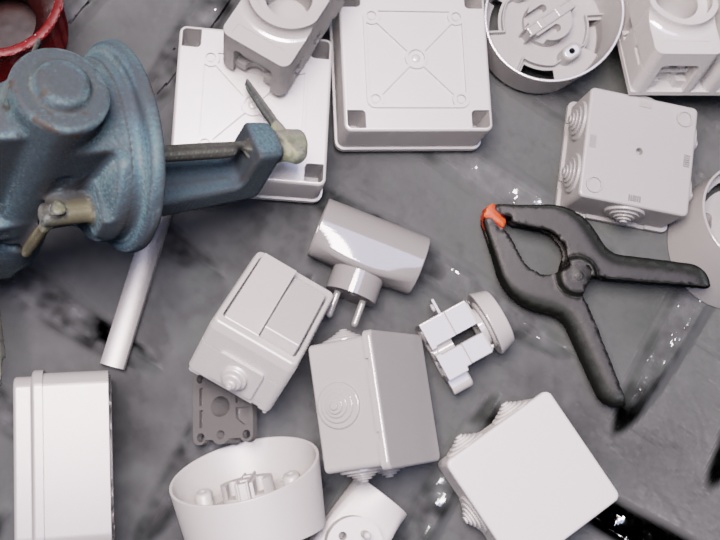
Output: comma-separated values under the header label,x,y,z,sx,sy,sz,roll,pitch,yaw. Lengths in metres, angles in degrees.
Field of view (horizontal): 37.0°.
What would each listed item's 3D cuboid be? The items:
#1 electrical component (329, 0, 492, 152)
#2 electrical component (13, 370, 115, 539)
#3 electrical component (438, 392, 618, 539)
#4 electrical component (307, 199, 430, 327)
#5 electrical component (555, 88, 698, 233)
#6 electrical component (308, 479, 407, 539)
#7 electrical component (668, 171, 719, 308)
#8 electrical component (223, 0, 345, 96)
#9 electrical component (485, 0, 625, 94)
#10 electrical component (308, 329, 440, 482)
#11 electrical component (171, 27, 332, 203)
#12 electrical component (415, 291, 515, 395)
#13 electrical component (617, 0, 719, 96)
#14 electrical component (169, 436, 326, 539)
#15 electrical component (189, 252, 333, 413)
label,x,y,z,sx,sy,sz,roll,pitch,yaw
electrical component,0.035,-0.144,0.779,0.109,0.056,0.108,-1,81,-9
electrical component,-0.189,0.122,0.690,0.057,0.078,0.113,-2,81,-12
electrical component,0.114,0.145,0.746,0.100,0.048,0.099,-33,87,-12
electrical component,0.000,0.000,0.755,0.077,0.044,0.079,21,78,-4
electrical component,0.198,-0.082,0.796,0.100,0.048,0.099,10,79,-7
electrical component,-0.006,0.179,0.706,0.043,0.079,0.077,38,78,0
electrical component,0.286,-0.027,0.805,0.099,0.064,0.099,4,66,-10
electrical component,-0.048,-0.172,0.712,0.050,0.055,0.089,30,74,1
electrical component,0.138,-0.182,0.796,0.099,0.064,0.099,1,80,-8
electrical component,0.009,0.089,0.716,0.048,0.100,0.099,-13,79,24
electrical component,-0.077,-0.108,0.756,0.109,0.056,0.108,4,80,-8
electrical component,0.075,0.046,0.759,0.055,0.048,0.066,-29,85,-4
electrical component,0.242,-0.224,0.797,0.105,0.060,0.186,-1,66,-9
electrical component,-0.071,0.148,0.696,0.099,0.099,0.064,-11,89,-10
electrical component,-0.065,0.041,0.708,0.062,0.061,0.096,30,39,-2
